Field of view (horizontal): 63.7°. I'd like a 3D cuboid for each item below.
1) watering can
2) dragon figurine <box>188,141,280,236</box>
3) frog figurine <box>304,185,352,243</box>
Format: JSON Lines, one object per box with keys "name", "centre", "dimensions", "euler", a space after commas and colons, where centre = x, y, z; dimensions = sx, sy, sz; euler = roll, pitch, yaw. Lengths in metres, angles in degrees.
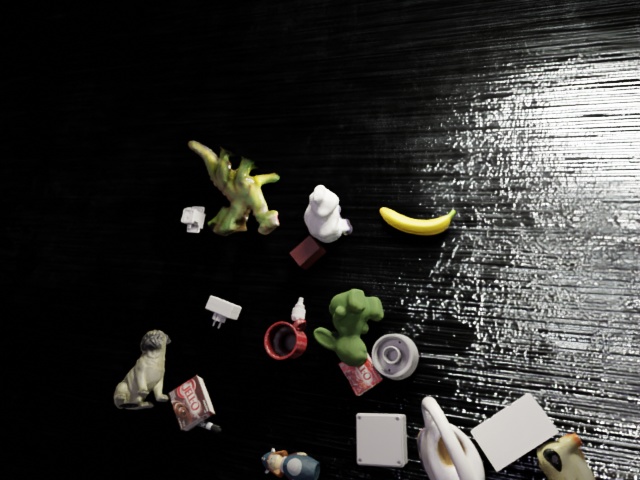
{"name": "watering can", "centre": [0.282, 0.488, 1.027], "dimensions": [0.104, 0.220, 0.353], "euler": [-21, 67, -4]}
{"name": "dragon figurine", "centre": [-0.270, -0.133, 1.518], "dimensions": [0.413, 0.121, 0.243], "euler": [22, 90, 27]}
{"name": "frog figurine", "centre": [0.004, -0.068, 1.351], "dimensions": [0.122, 0.158, 0.140], "euler": [-17, 68, 18]}
